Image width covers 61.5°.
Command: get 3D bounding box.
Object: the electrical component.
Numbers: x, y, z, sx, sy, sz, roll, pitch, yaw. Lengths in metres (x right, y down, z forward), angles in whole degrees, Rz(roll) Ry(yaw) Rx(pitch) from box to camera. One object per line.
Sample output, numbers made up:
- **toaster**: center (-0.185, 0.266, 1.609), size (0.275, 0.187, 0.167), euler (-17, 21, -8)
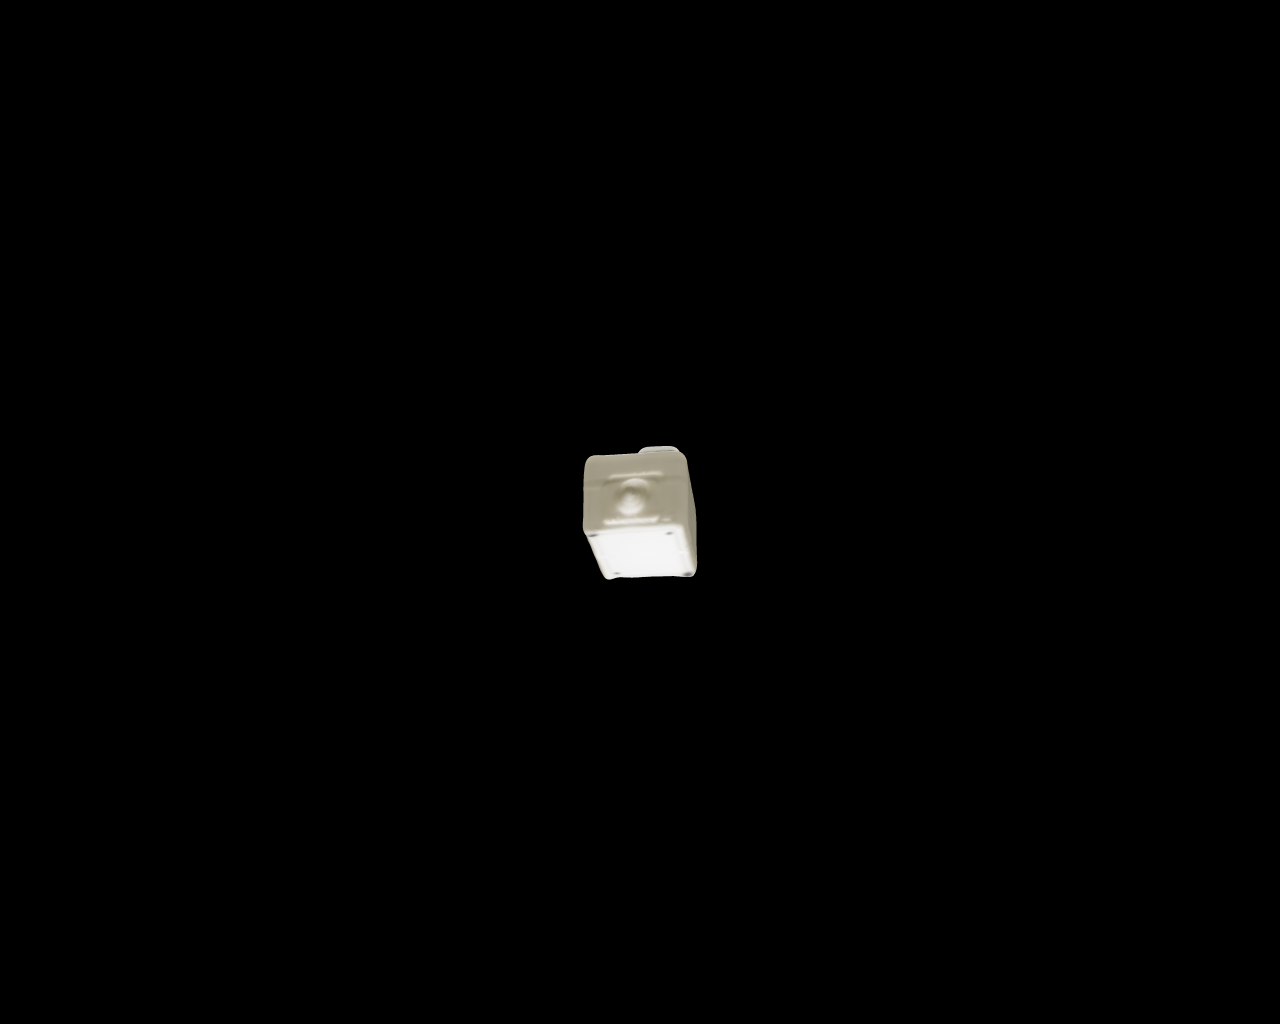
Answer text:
- **electrical component**: center (0.001, -0.003, 0.650), size (0.062, 0.061, 0.096), euler (-3, -26, 7)
